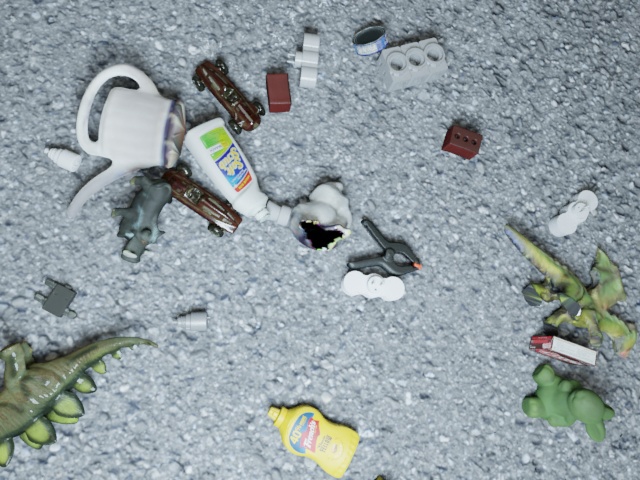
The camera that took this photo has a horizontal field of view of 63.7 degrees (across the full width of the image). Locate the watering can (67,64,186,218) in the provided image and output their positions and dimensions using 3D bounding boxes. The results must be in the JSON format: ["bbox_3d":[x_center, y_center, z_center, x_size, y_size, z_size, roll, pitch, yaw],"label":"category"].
[{"bbox_3d":[-0.415,-0.205,1.116,0.224,0.104,0.349,10,86,-9],"label":"watering can"}]

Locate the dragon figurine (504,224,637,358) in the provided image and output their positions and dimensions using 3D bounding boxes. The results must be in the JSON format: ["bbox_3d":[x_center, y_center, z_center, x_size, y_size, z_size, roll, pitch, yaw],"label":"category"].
[{"bbox_3d":[0.613,0.103,1.216,0.245,0.120,0.412,-24,84,-30],"label":"dragon figurine"}]

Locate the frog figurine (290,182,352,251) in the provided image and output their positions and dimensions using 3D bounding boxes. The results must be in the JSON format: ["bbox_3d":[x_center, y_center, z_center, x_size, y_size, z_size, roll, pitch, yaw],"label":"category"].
[{"bbox_3d":[0.004,-0.058,1.159,0.137,0.119,0.163,0,43,0],"label":"frog figurine"}]
